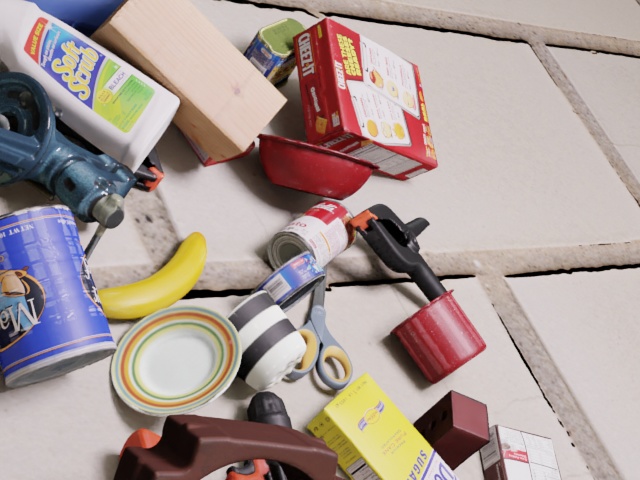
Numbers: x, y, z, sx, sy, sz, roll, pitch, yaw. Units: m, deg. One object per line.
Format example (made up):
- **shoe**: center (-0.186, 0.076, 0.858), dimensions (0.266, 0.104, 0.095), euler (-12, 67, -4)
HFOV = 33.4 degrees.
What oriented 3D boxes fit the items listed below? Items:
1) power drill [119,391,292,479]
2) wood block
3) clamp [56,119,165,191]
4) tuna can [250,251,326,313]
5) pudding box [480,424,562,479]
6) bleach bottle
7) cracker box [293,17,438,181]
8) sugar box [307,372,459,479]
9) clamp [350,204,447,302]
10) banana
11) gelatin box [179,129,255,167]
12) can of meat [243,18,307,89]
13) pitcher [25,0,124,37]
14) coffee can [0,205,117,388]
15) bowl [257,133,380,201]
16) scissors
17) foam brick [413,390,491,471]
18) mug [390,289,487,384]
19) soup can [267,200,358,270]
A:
- **power drill**: center (-0.091, 0.221, 1.011), dimensions (0.187, 0.057, 0.184), euler (8, 46, -33)
- **wood block**: center (-0.151, -0.196, 1.224), dimensions (0.206, 0.090, 0.090), euler (44, 70, -18)
- **clamp**: center (-0.252, -0.120, 1.212), dimensions (0.171, 0.039, 0.120), euler (48, 50, 9)
- **tuna can**: center (-0.036, 0.052, 1.189), dimensions (0.034, 0.086, 0.085), euler (51, 40, 10)
- **pudding box**: center (0.237, 0.277, 1.239), dimensions (0.089, 0.039, 0.113), euler (19, 46, -26)
- **bleach bottle**: center (-0.283, -0.182, 1.165), dimensions (0.251, 0.068, 0.102), euler (33, 63, -5)
- **cracker box**: center (0.062, -0.183, 1.436), dimensions (0.213, 0.072, 0.164), euler (15, 60, -49)
- **sugar box**: center (0.075, 0.235, 1.140), dimensions (0.176, 0.048, 0.093), euler (46, 39, 8)
- **clamp**: center (0.109, 0.018, 1.331), dimensions (0.209, 0.036, 0.164), euler (25, 38, -54)
- **banana**: center (-0.174, 0.042, 1.125), dimensions (0.070, 0.037, 0.197), euler (51, 40, 12)
- **gelatin box**: center (-0.134, -0.138, 1.329), dimensions (0.073, 0.030, 0.089), euler (-19, 67, -47)
- **can of meat**: center (-0.064, -0.248, 1.444), dimensions (0.057, 0.084, 0.101), euler (46, 40, 6)
- **pitcher**: center (-0.285, -0.285, 1.271), dimensions (0.242, 0.145, 0.149), euler (3, 15, -33)
- **coffee can**: center (-0.255, 0.051, 0.973), dimensions (0.102, 0.103, 0.140), euler (-12, 78, -44)
- **bowl**: center (-0.010, -0.086, 1.323), dimensions (0.162, 0.055, 0.162), euler (14, 1, 0)
- **scissors**: center (0.011, 0.101, 1.231), dimensions (0.096, 0.016, 0.201), euler (32, 38, 0)
- **foam brick**: center (0.146, 0.214, 1.193), dimensions (0.051, 0.078, 0.053), euler (23, 41, -19)
- **mug**: center (0.146, 0.118, 1.283), dimensions (0.081, 0.093, 0.117), euler (55, 5, 9)
- **soup can**: center (-0.008, 0.002, 1.271), dimensions (0.068, 0.069, 0.102), euler (46, 40, 6)
